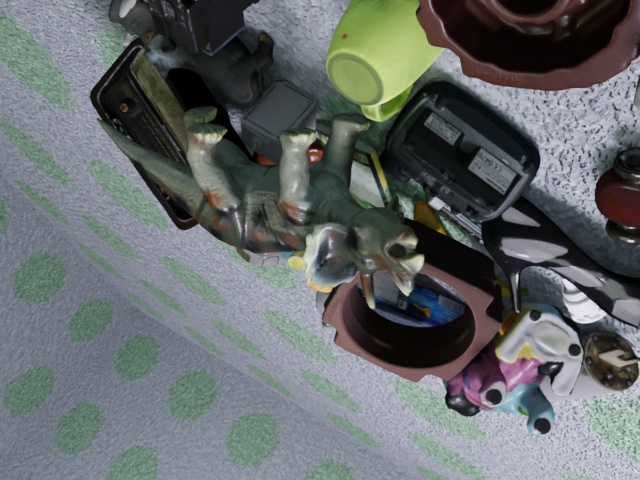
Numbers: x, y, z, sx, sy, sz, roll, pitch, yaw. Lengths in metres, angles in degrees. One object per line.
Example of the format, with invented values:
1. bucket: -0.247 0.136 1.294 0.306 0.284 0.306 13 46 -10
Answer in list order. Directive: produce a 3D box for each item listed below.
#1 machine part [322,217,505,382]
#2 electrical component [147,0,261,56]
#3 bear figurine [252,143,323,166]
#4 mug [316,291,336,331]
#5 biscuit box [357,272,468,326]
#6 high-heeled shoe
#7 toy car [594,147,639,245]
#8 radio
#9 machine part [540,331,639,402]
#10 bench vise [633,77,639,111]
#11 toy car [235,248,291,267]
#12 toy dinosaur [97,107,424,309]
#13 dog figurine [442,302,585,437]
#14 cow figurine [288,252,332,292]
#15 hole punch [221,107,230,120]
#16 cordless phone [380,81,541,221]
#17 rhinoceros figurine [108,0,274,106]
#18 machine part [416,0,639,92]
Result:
1. machine part: 0.120 0.082 0.711 0.201 0.087 0.201 26 130 -1
2. electrical component: -0.108 -0.249 0.515 0.058 0.115 0.134 33 157 16
3. bear figurine: -0.071 -0.074 0.787 0.120 0.132 0.196 11 167 -19
4. mug: 0.051 0.120 1.008 0.107 0.109 0.080 -8 128 41
5. biscuit box: 0.130 0.100 0.841 0.203 0.059 0.063 24 149 -11
6. high-heeled shoe: 0.297 0.012 0.555 0.249 0.086 0.145 -1 101 20
7. toy car: 0.329 -0.019 0.430 0.202 0.053 0.089 21 142 40
8. radio: -0.189 -0.135 0.709 0.131 0.073 0.229 -28 98 30
9. machine part: 0.349 0.180 0.744 0.079 0.079 0.243 34 156 5
10. bench vise: 0.297 -0.088 0.264 0.241 0.129 0.223 12 150 29
11. toy car: -0.106 -0.006 0.979 0.162 0.103 0.109 34 156 0
12. toy dinosaur: -0.064 -0.043 0.598 0.405 0.131 0.192 10 116 25
13. dog figurine: 0.247 0.167 0.749 0.108 0.191 0.219 26 177 -4
14. cow figurine: -0.003 -0.002 0.781 0.068 0.098 0.167 7 139 18
15. hole punch: -0.194 -0.182 0.814 0.142 0.092 0.116 32 -172 2
16. cordless phone: 0.132 -0.075 0.586 0.146 0.089 0.184 36 167 -1
17. rhinoceros figurine: -0.145 -0.224 0.619 0.190 0.112 0.073 31 159 -10
18. machine part: 0.147 -0.184 0.368 0.179 0.056 0.179 28 156 14
